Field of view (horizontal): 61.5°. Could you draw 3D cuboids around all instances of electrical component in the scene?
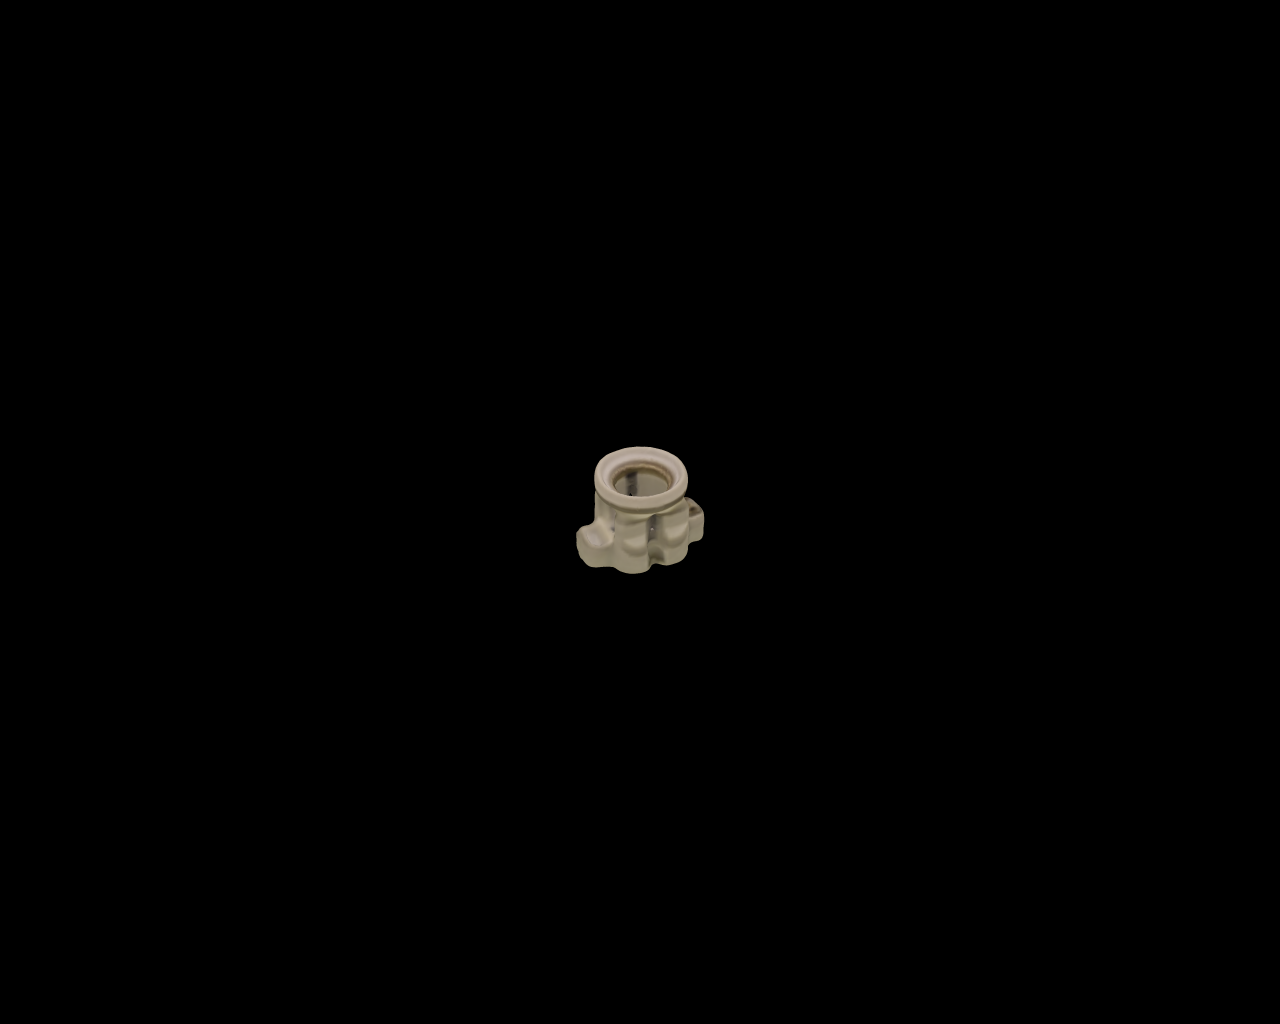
[{"bbox_3d":[0.001,-0.003,0.650,0.078,0.056,0.058,-14,40,-17],"label":"electrical component"}]
